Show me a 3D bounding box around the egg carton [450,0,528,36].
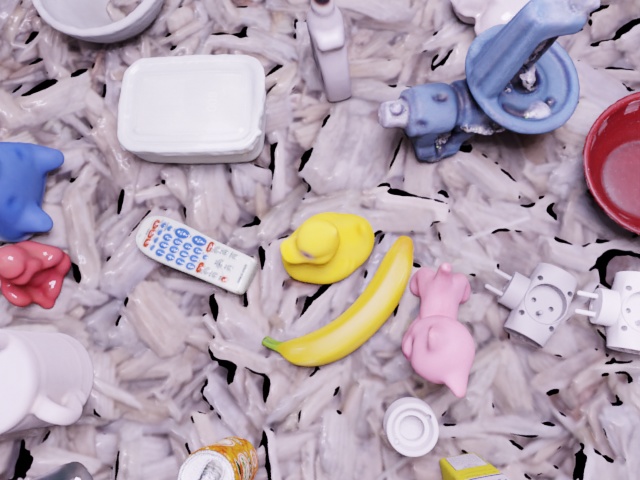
[{"bbox_3d":[0.228,-0.282,0.646,0.150,0.069,0.107,-35,77,-2],"label":"egg carton"}]

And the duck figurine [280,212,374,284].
[{"bbox_3d":[0.005,0.002,0.598,0.104,0.086,0.077,-19,77,1],"label":"duck figurine"}]

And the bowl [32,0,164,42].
[{"bbox_3d":[-0.254,-0.304,0.694,0.167,0.075,0.167,-1,78,5],"label":"bowl"}]

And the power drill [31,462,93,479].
[{"bbox_3d":[-0.289,0.262,0.508,0.229,0.208,0.075,-25,77,0],"label":"power drill"}]

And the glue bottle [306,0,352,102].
[{"bbox_3d":[0.008,-0.216,0.600,0.037,0.173,0.078,-16,77,2],"label":"glue bottle"}]

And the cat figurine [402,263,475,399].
[{"bbox_3d":[0.116,0.084,0.554,0.067,0.118,0.128,6,79,7],"label":"cat figurine"}]

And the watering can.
[{"bbox_3d":[-0.315,0.134,0.545,0.172,0.194,0.101,0,78,6],"label":"watering can"}]

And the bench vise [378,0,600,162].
[{"bbox_3d":[0.167,-0.144,0.546,0.207,0.220,0.121,-32,77,-2],"label":"bench vise"}]

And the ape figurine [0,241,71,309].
[{"bbox_3d":[-0.318,0.031,0.620,0.078,0.092,0.076,-29,77,-1],"label":"ape figurine"}]

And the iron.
[{"bbox_3d":[-0.428,-0.070,0.626,0.258,0.141,0.119,2,78,6],"label":"iron"}]
